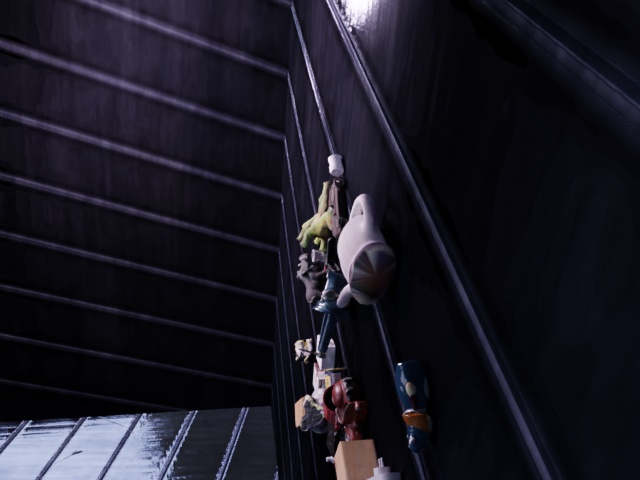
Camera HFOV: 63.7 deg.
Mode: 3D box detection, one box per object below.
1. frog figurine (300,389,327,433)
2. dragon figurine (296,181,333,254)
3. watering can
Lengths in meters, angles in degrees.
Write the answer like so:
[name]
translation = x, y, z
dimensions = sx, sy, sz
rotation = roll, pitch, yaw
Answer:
[frog figurine]
translation = 0.010, 0.573, 1.747
dimensions = 0.159, 0.122, 0.138
rotation = 9, -111, -64
[dragon figurine]
translation = 0.006, -0.091, 1.815
dimensions = 0.416, 0.122, 0.240
rotation = -123, 53, -69
[watering can]
translation = 0.094, 0.068, 1.203
dimensions = 0.229, 0.104, 0.341
rotation = -108, 22, -60
